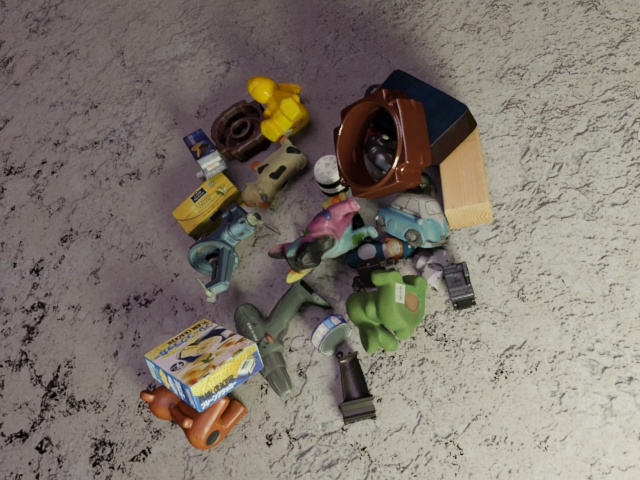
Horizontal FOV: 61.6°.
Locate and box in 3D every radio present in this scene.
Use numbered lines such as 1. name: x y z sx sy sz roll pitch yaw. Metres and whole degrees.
1. radio: 0.210 -0.266 1.163 0.131 0.073 0.230 -48 50 3

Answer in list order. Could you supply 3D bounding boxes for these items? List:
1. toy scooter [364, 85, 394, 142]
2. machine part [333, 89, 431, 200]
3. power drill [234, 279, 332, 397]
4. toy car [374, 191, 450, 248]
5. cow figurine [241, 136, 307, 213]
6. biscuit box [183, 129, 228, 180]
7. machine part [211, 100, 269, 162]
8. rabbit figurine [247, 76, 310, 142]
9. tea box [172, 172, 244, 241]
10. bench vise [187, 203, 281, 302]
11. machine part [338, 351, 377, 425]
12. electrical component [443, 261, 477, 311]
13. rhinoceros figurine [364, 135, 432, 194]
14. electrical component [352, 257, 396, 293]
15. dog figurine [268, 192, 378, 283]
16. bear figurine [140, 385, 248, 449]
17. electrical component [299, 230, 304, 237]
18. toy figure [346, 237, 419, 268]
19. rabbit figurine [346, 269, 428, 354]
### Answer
1. toy scooter: 0.156 -0.292 1.294 0.135 0.075 0.184 18 76 29
2. machine part: 0.122 -0.195 1.111 0.201 0.087 0.201 -14 83 49
3. power drill: -0.071 0.190 1.155 0.207 0.086 0.232 -49 55 3
4. toy car: 0.199 -0.050 1.125 0.162 0.109 0.102 29 112 38
5. cow figurine: -0.114 -0.153 1.334 0.195 0.085 0.127 -42 51 -2
6. biscuit box: -0.304 -0.229 1.409 0.063 0.059 0.203 -31 35 -7
7. machine part: -0.210 -0.295 1.457 0.179 0.056 0.179 -10 62 19
8. rabbit figurine: -0.106 -0.358 1.378 0.173 0.162 0.122 44 130 6
9. tea box: -0.282 -0.085 1.375 0.169 0.068 0.098 -45 58 -2
10. bench vise: -0.222 0.035 1.249 0.224 0.128 0.241 -21 42 20
11. machine part: 0.067 0.291 1.066 0.084 0.039 0.139 -18 61 19
12. electrical component: 0.269 0.084 1.037 0.048 0.119 0.075 -16 63 14
13. rhinoceros figurine: 0.172 -0.168 1.208 0.190 0.112 0.073 43 130 21
14. electrical component: 0.116 0.079 1.135 0.102 0.078 0.045 -9 42 15
15. dog figurine: -0.002 -0.003 1.153 0.219 0.108 0.192 -32 17 -3
16. bear figurine: -0.273 0.346 1.134 0.196 0.120 0.132 28 75 36
17. electrical component: -0.013 0.006 1.247 0.063 0.021 0.094 -29 59 7
18. toy figure: 0.135 0.028 1.159 0.155 0.058 0.064 -11 100 15
19. rabbit figurine: 0.125 0.145 1.079 0.170 0.121 0.159 -17 73 50
